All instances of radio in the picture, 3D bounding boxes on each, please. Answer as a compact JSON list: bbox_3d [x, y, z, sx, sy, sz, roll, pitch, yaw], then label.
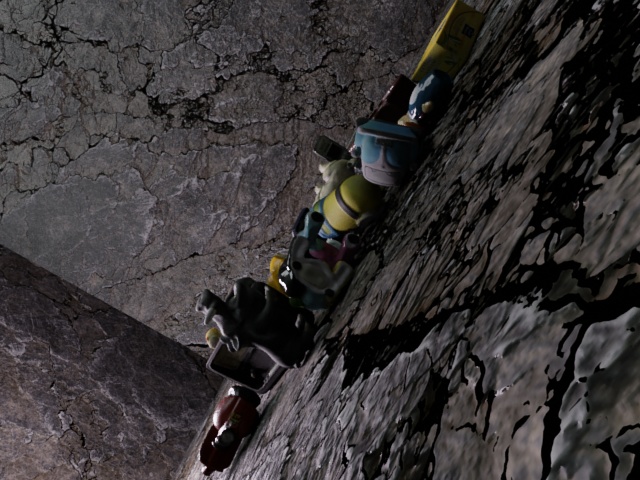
[{"bbox_3d":[-0.110,0.186,0.984,0.229,0.131,0.073,-56,6,44],"label":"radio"}]

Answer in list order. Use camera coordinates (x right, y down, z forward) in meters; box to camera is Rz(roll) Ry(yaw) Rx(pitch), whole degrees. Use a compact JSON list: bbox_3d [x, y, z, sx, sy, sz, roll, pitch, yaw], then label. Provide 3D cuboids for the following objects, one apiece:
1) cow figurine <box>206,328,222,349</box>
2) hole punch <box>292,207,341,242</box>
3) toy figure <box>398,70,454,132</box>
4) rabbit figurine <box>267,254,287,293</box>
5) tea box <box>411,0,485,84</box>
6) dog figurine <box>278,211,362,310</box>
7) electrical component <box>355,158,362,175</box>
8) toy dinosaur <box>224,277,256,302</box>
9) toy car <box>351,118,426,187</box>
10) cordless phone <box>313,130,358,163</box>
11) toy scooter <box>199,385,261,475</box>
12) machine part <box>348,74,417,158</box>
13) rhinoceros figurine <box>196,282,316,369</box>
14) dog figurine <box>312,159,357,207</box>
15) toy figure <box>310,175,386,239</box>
[{"bbox_3d":[-0.152,0.215,1.130,0.098,0.167,0.068,-45,37,16],"label":"cow figurine"},{"bbox_3d":[-0.002,-0.003,1.128,0.142,0.092,0.115,-73,-18,-59],"label":"hole punch"},{"bbox_3d":[0.173,-0.218,0.928,0.064,0.058,0.154,-27,-24,-44],"label":"toy figure"},{"bbox_3d":[-0.077,0.129,1.342,0.162,0.122,0.173,-74,-4,-81],"label":"rabbit figurine"},{"bbox_3d":[0.245,-0.367,1.025,0.170,0.068,0.098,-61,3,-37],"label":"tea box"},{"bbox_3d":[-0.017,0.066,0.922,0.219,0.108,0.191,117,178,-55],"label":"dog figurine"},{"bbox_3d":[0.111,-0.167,1.177,0.075,0.048,0.119,-62,-19,-23],"label":"electrical component"},{"bbox_3d":[-0.180,0.162,1.318,0.404,0.131,0.192,96,170,-62],"label":"toy dinosaur"},{"bbox_3d":[0.107,-0.138,0.860,0.161,0.109,0.102,-41,-35,-74],"label":"toy car"},{"bbox_3d":[0.075,-0.230,1.313,0.089,0.184,0.146,24,88,60],"label":"cordless phone"},{"bbox_3d":[-0.168,0.347,0.964,0.135,0.075,0.183,-62,1,-39],"label":"toy scooter"},{"bbox_3d":[0.126,-0.233,1.046,0.179,0.056,0.179,-56,6,8],"label":"machine part"},{"bbox_3d":[-0.098,0.127,0.825,0.112,0.190,0.073,-55,16,0],"label":"rhinoceros figurine"},{"bbox_3d":[0.026,-0.082,1.231,0.172,0.121,0.190,103,-173,-45],"label":"dog figurine"},{"bbox_3d":[0.037,-0.052,0.947,0.180,0.089,0.082,-19,41,50],"label":"toy figure"}]
